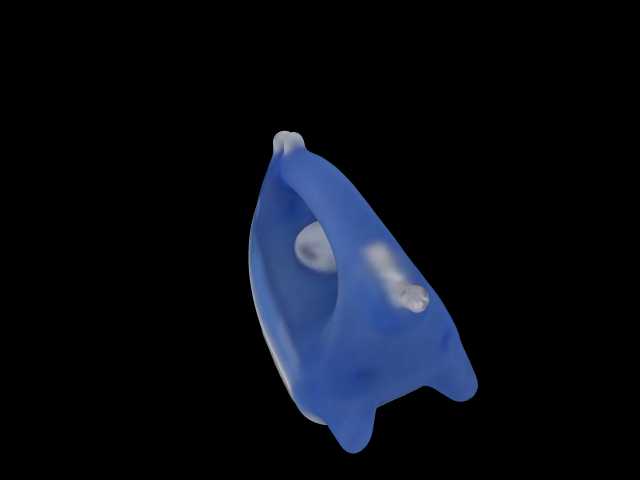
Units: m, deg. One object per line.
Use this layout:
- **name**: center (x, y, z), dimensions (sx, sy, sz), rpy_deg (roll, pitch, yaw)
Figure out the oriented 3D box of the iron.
- **iron**: center (0.004, 0.001, 0.400), dimensions (0.119, 0.141, 0.257), rpy_deg (-20, 50, -17)
